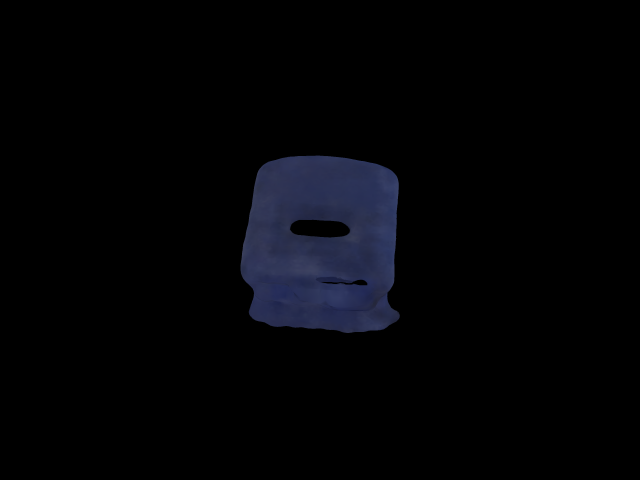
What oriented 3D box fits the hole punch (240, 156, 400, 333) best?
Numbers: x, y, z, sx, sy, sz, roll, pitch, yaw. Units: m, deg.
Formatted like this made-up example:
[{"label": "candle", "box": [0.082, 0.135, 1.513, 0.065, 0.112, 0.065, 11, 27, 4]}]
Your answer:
[{"label": "hole punch", "box": [0.004, 0.001, 0.400, 0.108, 0.091, 0.101, 3, 37, 4]}]
